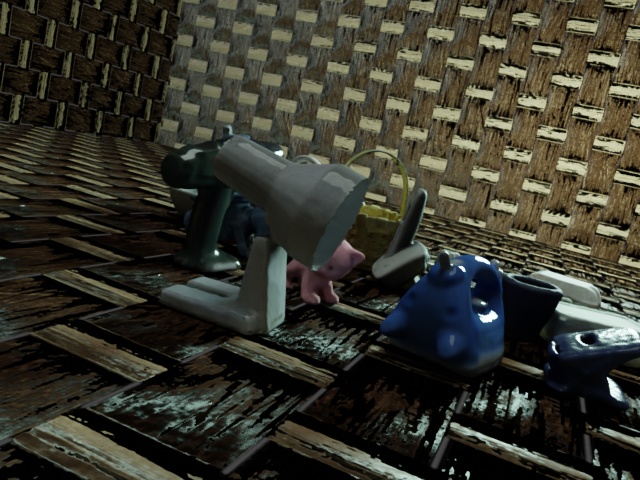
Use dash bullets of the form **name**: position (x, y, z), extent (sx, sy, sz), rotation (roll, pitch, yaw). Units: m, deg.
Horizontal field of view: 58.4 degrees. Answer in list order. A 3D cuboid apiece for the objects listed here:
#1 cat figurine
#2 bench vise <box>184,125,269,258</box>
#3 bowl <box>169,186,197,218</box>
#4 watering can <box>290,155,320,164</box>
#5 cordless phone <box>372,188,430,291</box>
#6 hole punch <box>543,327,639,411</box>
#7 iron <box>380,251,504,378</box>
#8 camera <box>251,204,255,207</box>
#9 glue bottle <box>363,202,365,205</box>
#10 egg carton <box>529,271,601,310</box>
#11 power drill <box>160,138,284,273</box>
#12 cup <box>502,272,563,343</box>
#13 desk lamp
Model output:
- **cat figurine**: position (0.002, 0.031, 0.843), extent (0.067, 0.118, 0.127), rotation (4, 13, -41)
- **bench vise**: position (-0.134, -0.087, 1.037), extent (0.207, 0.220, 0.121), rotation (13, 10, 2)
- **bowl**: position (-0.244, -0.069, 1.227), extent (0.167, 0.075, 0.167), rotation (13, 9, -2)
- **watering can**: position (-0.047, -0.083, 1.209), extent (0.100, 0.194, 0.173), rotation (14, 10, 8)
- **cordless phone**: position (0.160, -0.004, 1.052), extent (0.094, 0.185, 0.147), rotation (12, 10, -3)
- **hole punch**: position (0.333, 0.145, 0.705), extent (0.101, 0.091, 0.109), rotation (16, 10, 15)
- **iron**: position (0.189, 0.080, 0.734), extent (0.118, 0.141, 0.259), rotation (20, 12, 35)
- **camera**: position (-0.137, -0.079, 1.347), extent (0.143, 0.101, 0.137), rotation (16, 10, 18)
- **glue bottle**: position (0.072, -0.068, 1.349), extent (0.078, 0.173, 0.037), rotation (15, 10, 14)
- **egg carton**: position (0.499, 0.112, 1.185), extent (0.149, 0.069, 0.107), rotation (19, 11, 31)
- **power drill**: position (-0.153, -0.060, 0.891), extent (0.075, 0.208, 0.230), rotation (19, 11, 31)
- **cup**: position (0.307, 0.105, 0.891), extent (0.092, 0.095, 0.117), rotation (6, 12, -36)
- **desk lamp**: position (-0.062, -0.003, 0.664), extent (0.202, 0.213, 0.118), rotation (16, 10, 15)
